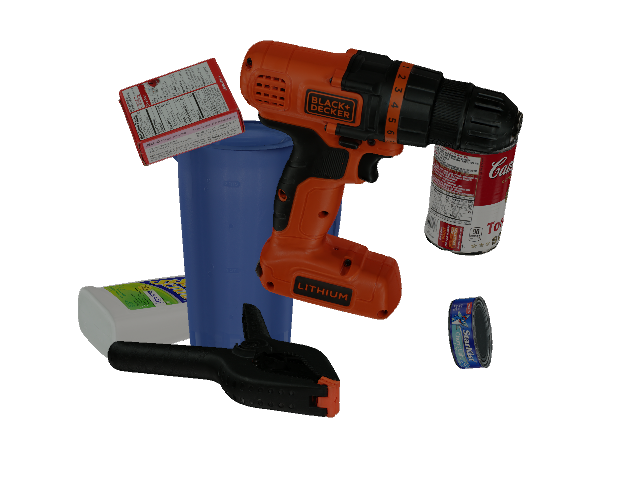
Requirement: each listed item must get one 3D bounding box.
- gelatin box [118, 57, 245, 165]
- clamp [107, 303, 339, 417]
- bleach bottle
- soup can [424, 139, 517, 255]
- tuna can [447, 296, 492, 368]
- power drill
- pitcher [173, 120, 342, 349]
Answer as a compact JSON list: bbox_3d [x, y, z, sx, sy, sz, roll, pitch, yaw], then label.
[{"bbox_3d":[-0.116,-0.106,0.882,0.089,0.073,0.030,-21,-41,-7],"label":"gelatin box"},{"bbox_3d":[-0.055,0.101,0.915,0.210,0.036,0.164,13,22,37],"label":"clamp"},{"bbox_3d":[-0.160,0.076,1.301,0.250,0.068,0.103,-13,31,-35],"label":"bleach bottle"},{"bbox_3d":[0.125,-0.047,0.903,0.068,0.102,0.068,3,32,-2],"label":"soup can"},{"bbox_3d":[0.180,0.111,1.279,0.034,0.086,0.086,-7,-3,21],"label":"tuna can"},{"bbox_3d":[0.031,-0.038,0.728,0.184,0.188,0.057,15,35,11],"label":"power drill"},{"bbox_3d":[-0.072,0.003,1.101,0.144,0.243,0.149,-10,22,-29],"label":"pitcher"}]
